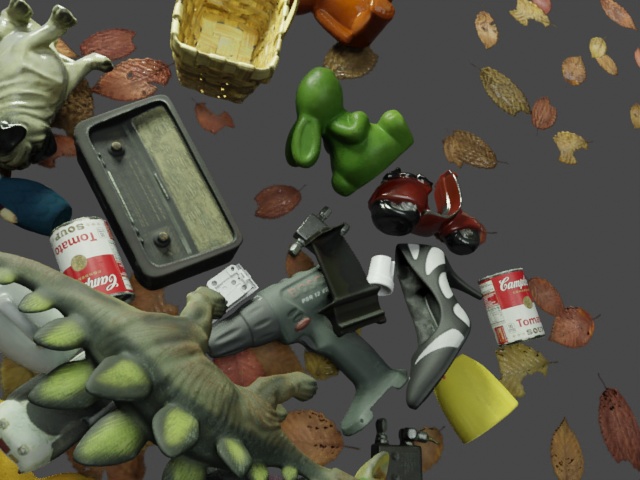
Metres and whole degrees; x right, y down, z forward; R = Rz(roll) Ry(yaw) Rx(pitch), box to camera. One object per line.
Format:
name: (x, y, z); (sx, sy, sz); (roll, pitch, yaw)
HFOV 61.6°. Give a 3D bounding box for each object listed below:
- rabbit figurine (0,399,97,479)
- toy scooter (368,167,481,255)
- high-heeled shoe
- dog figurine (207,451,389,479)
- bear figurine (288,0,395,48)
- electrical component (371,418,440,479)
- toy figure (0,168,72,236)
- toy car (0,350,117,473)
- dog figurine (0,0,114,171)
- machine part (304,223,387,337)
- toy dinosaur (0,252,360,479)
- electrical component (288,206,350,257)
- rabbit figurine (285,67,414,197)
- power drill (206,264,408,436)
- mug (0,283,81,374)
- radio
rabbit figurine: (-0.298, 0.247, 0.506); (0.173, 0.122, 0.162); (25, 68, -9)
toy scooter: (0.161, -0.060, 0.810); (0.184, 0.075, 0.135); (18, 61, -14)
high-heeled shoe: (0.123, 0.095, 0.707); (0.145, 0.086, 0.249); (29, 44, 16)
dog figurine: (-0.015, 0.293, 0.587); (0.219, 0.192, 0.108); (-3, 99, -43)
bear figurine: (0.018, -0.399, 0.864); (0.196, 0.132, 0.120); (28, 61, -14)
electrical component: (0.106, 0.280, 0.673); (0.078, 0.045, 0.102); (15, 66, -14)
toy figure: (-0.374, -0.057, 0.633); (0.154, 0.064, 0.057); (28, 102, -1)
toy car: (-0.240, 0.153, 0.548); (0.073, 0.056, 0.202); (49, 18, 1)
dog figurine: (-0.373, -0.180, 0.651); (0.121, 0.173, 0.190); (49, 59, -48)
machine part: (0.026, 0.047, 0.670); (0.084, 0.039, 0.139); (-14, 71, -21)
toy dinosaur: (-0.158, 0.125, 0.524); (0.471, 0.105, 0.198); (34, 22, 3)
electrical component: (-0.002, -0.002, 0.759); (0.063, 0.021, 0.094); (41, 62, -1)
rabbit figurine: (0.019, -0.158, 0.778); (0.159, 0.121, 0.170); (-41, 102, -6)
power drill: (-0.004, 0.141, 0.678); (0.232, 0.086, 0.207); (-35, 76, -30)
mug: (-0.308, 0.093, 0.575); (0.107, 0.109, 0.081); (48, 57, -13)
radio: (-0.208, -0.059, 0.681); (0.131, 0.073, 0.229); (-25, 79, -26)
